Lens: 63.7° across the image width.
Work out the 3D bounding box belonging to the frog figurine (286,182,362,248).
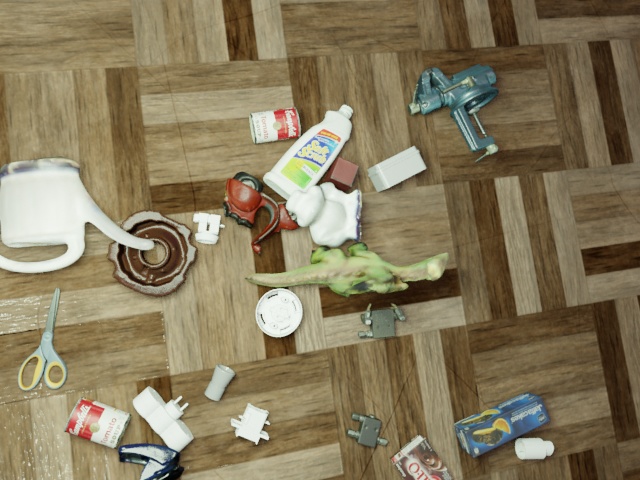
[{"bbox_3d":[0.003,-0.056,1.103,0.159,0.124,0.136,5,101,-11],"label":"frog figurine"}]

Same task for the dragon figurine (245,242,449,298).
[{"bbox_3d":[0.063,0.071,1.042,0.411,0.242,0.122,-8,91,-13],"label":"dragon figurine"}]

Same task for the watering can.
[{"bbox_3d":[-0.499,-0.055,1.004,0.347,0.103,0.225,-6,85,2],"label":"watering can"}]
